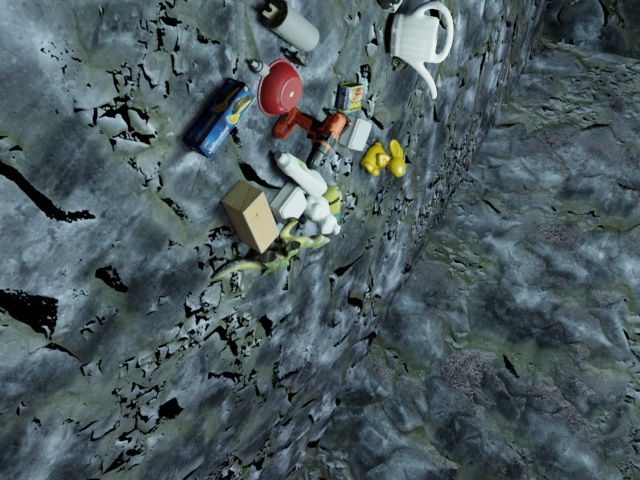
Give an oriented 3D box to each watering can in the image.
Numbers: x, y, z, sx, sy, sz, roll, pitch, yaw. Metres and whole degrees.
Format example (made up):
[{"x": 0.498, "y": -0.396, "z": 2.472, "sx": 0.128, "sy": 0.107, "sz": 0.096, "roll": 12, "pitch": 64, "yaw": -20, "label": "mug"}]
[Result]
[{"x": 0.350, "y": -0.679, "z": 1.843, "sx": 0.106, "sy": 0.225, "sz": 0.339, "roll": -61, "pitch": 160, "yaw": -48, "label": "watering can"}]

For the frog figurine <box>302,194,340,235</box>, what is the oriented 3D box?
[{"x": 0.005, "y": -0.090, "z": 1.785, "sx": 0.123, "sy": 0.160, "sz": 0.135, "roll": -62, "pitch": 154, "yaw": -8, "label": "frog figurine"}]

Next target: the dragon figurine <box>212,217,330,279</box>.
[{"x": -0.151, "y": 0.064, "z": 1.682, "sx": 0.413, "sy": 0.124, "sz": 0.237, "roll": -26, "pitch": 154, "yaw": -15, "label": "dragon figurine"}]
